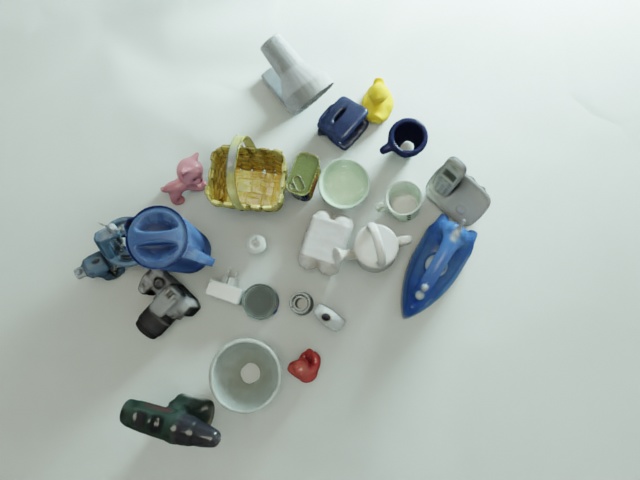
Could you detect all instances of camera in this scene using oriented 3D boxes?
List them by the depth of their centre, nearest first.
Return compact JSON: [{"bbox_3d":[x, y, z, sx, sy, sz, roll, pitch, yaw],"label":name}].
[{"bbox_3d":[-0.377,0.152,1.336,0.143,0.101,0.137,42,87,9],"label":"camera"}]

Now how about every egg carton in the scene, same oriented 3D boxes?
[{"bbox_3d":[0.012,0.005,1.344,0.107,0.069,0.150,17,83,7],"label":"egg carton"}]

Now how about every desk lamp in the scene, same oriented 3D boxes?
[{"bbox_3d":[-0.063,-0.374,1.333,0.118,0.213,0.203,-39,81,-2],"label":"desk lamp"}]

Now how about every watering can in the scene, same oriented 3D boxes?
[{"bbox_3d":[0.117,0.019,1.271,0.173,0.194,0.101,-36,80,-1],"label":"watering can"}]

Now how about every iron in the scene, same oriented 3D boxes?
[{"bbox_3d":[0.257,0.064,1.281,0.118,0.141,0.258,29,85,8],"label":"iron"}]

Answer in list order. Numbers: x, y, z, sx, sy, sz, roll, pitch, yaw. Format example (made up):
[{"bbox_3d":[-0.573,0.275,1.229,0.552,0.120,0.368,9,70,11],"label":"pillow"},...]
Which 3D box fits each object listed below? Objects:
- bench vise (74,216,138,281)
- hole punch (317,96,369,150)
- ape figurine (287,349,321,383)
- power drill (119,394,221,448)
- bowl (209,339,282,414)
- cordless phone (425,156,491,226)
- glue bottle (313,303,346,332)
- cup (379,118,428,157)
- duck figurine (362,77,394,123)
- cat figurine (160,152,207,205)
[{"bbox_3d":[-0.469,0.029,1.301,0.121,0.220,0.207,39,86,9],"label":"bench vise"},{"bbox_3d":[0.052,-0.285,1.373,0.101,0.091,0.109,40,86,9],"label":"hole punch"},{"bbox_3d":[-0.037,0.287,1.295,0.077,0.092,0.076,-7,81,4],"label":"ape figurine"},{"bbox_3d":[-0.301,0.390,1.241,0.229,0.208,0.076,10,82,6],"label":"power drill"},{"bbox_3d":[-0.165,0.308,1.311,0.167,0.075,0.167,-1,82,4],"label":"bowl"},{"bbox_3d":[0.317,-0.114,1.280,0.147,0.185,0.094,40,87,9],"label":"cordless phone"},{"bbox_3d":[0.016,0.171,1.267,0.078,0.173,0.037,36,86,9],"label":"glue bottle"},{"bbox_3d":[0.194,-0.224,1.351,0.118,0.095,0.091,-28,80,0],"label":"cup"},{"bbox_3d":[0.139,-0.339,1.377,0.077,0.086,0.104,4,82,5],"label":"duck figurine"},{"bbox_3d":[-0.325,-0.149,1.368,0.128,0.118,0.067,-34,80,-1],"label":"cat figurine"}]
